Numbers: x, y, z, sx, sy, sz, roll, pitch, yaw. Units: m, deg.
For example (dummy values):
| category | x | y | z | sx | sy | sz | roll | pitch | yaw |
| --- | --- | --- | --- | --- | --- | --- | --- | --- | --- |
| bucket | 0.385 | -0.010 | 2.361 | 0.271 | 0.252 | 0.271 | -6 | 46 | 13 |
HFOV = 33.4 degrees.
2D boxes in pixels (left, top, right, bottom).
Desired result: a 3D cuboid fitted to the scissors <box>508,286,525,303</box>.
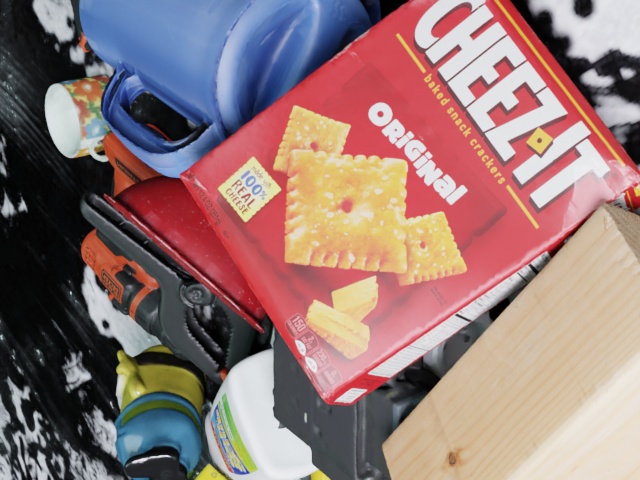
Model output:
| category | x | y | z | sx | sy | sz | roll | pitch | yaw |
| --- | --- | --- | --- | --- | --- | --- | --- | --- | --- |
| scissors | 0.128 | 0.066 | 0.703 | 0.202 | 0.016 | 0.096 | 61 | 142 | 12 |

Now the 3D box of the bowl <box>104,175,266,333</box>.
| category | x | y | z | sx | sy | sz | roll | pitch | yaw |
| --- | --- | --- | --- | --- | --- | --- | --- | --- | --- |
| bowl | -0.088 | 0.000 | 0.820 | 0.162 | 0.055 | 0.162 | 40 | 173 | 6 |

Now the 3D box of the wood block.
| category | x | y | z | sx | sy | sz | roll | pitch | yaw |
| --- | --- | --- | --- | --- | --- | --- | --- | --- | --- |
| wood block | 0.134 | 0.091 | 0.580 | 0.206 | 0.090 | 0.091 | -53 | 34 | 31 |

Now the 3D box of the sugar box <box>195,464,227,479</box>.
| category | x | y | z | sx | sy | sz | roll | pitch | yaw |
| --- | --- | --- | --- | --- | --- | --- | --- | --- | --- |
| sugar box | -0.054 | 0.287 | 0.963 | 0.176 | 0.048 | 0.093 | 38 | 147 | 8 |

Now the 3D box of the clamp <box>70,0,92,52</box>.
| category | x | y | z | sx | sy | sz | roll | pitch | yaw |
| --- | --- | --- | --- | --- | --- | --- | --- | --- | --- |
| clamp | -0.194 | -0.243 | 0.945 | 0.120 | 0.039 | 0.172 | 59 | 142 | 15 |

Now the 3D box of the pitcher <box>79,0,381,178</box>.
| category | x | y | z | sx | sy | sz | roll | pitch | yaw |
| --- | --- | --- | --- | --- | --- | --- | --- | --- | --- |
| pitcher | -0.084 | -0.139 | 0.764 | 0.243 | 0.148 | 0.145 | 31 | 116 | 47 |

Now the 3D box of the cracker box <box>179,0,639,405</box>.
| category | x | y | z | sx | sy | sz | roll | pitch | yaw |
| --- | --- | --- | --- | --- | --- | --- | --- | --- | --- |
| cracker box | 0.050 | -0.031 | 0.612 | 0.214 | 0.072 | 0.164 | -36 | 73 | 10 |

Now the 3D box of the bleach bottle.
| category | x | y | z | sx | sy | sz | roll | pitch | yaw |
| --- | --- | --- | --- | --- | --- | --- | --- | --- | --- |
| bleach bottle | -0.055 | 0.170 | 0.907 | 0.102 | 0.068 | 0.251 | 66 | 160 | 14 |

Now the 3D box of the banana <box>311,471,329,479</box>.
| category | x | y | z | sx | sy | sz | roll | pitch | yaw |
| --- | --- | --- | --- | --- | --- | --- | --- | --- | --- |
| banana | 0.022 | 0.245 | 0.885 | 0.069 | 0.037 | 0.198 | -103 | -2 | -73 |

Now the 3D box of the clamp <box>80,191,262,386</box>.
| category | x | y | z | sx | sy | sz | roll | pitch | yaw |
| --- | --- | --- | --- | --- | --- | --- | --- | --- | --- |
| clamp | -0.095 | 0.033 | 0.920 | 0.165 | 0.036 | 0.210 | -15 | 112 | 18 |

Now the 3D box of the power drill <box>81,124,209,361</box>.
| category | x | y | z | sx | sy | sz | roll | pitch | yaw |
| --- | --- | --- | --- | --- | --- | --- | --- | --- | --- |
| power drill | -0.156 | 0.002 | 0.995 | 0.185 | 0.057 | 0.188 | 40 | 133 | 28 |

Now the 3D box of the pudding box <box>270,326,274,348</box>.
| category | x | y | z | sx | sy | sz | roll | pitch | yaw |
| --- | --- | --- | --- | --- | --- | --- | --- | --- | --- |
| pudding box | 0.007 | 0.094 | 0.831 | 0.113 | 0.039 | 0.090 | 51 | 156 | 20 |
